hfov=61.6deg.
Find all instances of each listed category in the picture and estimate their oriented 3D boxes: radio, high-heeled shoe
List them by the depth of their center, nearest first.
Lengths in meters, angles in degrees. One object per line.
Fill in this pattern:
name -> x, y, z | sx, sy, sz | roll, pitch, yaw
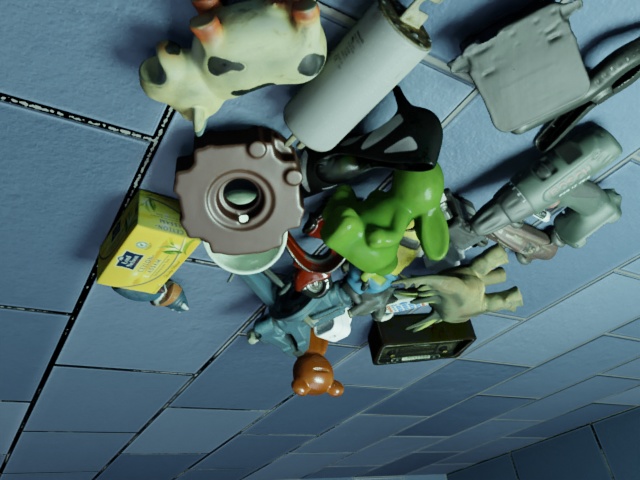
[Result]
high-heeled shoe -> 0.050, -0.083, 0.670 | 0.086, 0.145, 0.248 | 17, 137, -33
radio -> 0.230, 0.230, 1.249 | 0.230, 0.073, 0.131 | -1, 146, -11

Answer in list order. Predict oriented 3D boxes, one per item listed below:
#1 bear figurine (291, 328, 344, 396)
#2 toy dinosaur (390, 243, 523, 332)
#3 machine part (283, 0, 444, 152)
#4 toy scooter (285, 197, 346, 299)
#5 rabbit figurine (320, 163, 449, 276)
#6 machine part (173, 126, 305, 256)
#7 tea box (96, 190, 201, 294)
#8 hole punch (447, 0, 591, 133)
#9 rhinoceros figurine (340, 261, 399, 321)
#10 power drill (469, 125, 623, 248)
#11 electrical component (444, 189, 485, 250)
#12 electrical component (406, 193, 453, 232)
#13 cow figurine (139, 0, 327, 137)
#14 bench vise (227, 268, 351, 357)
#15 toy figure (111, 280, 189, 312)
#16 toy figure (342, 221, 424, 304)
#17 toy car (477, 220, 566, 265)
bear figurine -> -0.029, 0.232, 1.080 | 0.120, 0.196, 0.132 | 4, 146, -25
toy dinosaur -> 0.229, 0.092, 0.901 | 0.199, 0.105, 0.470 | -22, 157, 13
machine part -> 0.036, -0.176, 0.589 | 0.079, 0.079, 0.243 | 17, 139, -34
toy scooter -> -0.002, -0.003, 0.832 | 0.135, 0.075, 0.184 | 37, 107, -15
rabbit figurine -> 0.104, -0.034, 0.714 | 0.159, 0.121, 0.170 | 41, 109, -7
machine part -> -0.103, -0.059, 0.696 | 0.179, 0.056, 0.179 | -3, 122, -5
tea box -> -0.258, 0.008, 0.802 | 0.098, 0.068, 0.169 | 15, 141, -33
hole punch -> 0.225, -0.202, 0.606 | 0.142, 0.092, 0.115 | -22, 119, 22
rhinoceros figurine -> 0.096, 0.096, 1.026 | 0.112, 0.073, 0.190 | -19, 145, -5
power drill -> 0.362, -0.059, 0.828 | 0.207, 0.086, 0.232 | 29, 118, -37
electrical component -> 0.231, -0.024, 0.867 | 0.119, 0.075, 0.048 | 25, 134, -35
electrical component -> 0.146, -0.059, 0.789 | 0.078, 0.045, 0.102 | -23, 112, 7
cow figurine -> -0.089, -0.182, 0.549 | 0.195, 0.085, 0.127 | -11, 140, 2
bench vise -> -0.076, 0.098, 0.948 | 0.224, 0.129, 0.240 | -21, 126, 33
toy figure -> -0.283, 0.086, 0.923 | 0.058, 0.064, 0.154 | -57, 141, 1
toy figure -> 0.104, 0.024, 0.874 | 0.089, 0.082, 0.180 | 30, 117, -35
toy car -> 0.353, -0.001, 0.951 | 0.202, 0.053, 0.089 | 17, 145, -36
